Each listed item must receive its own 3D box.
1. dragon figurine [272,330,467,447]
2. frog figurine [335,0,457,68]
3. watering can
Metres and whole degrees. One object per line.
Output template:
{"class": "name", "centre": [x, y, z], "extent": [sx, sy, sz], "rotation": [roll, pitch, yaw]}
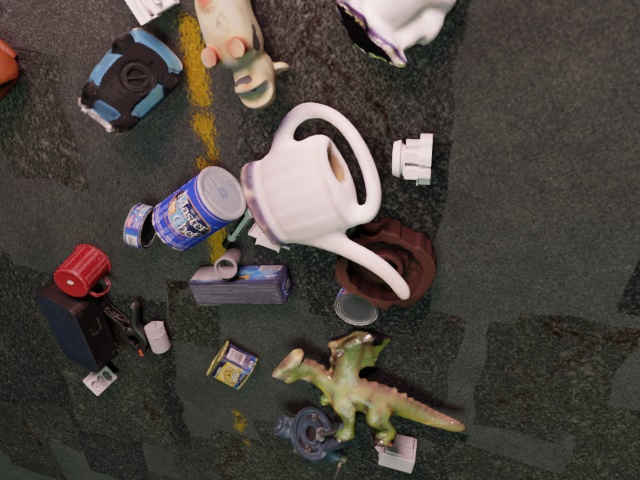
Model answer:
{"class": "dragon figurine", "centre": [0.105, 0.302, 1.091], "extent": [0.410, 0.125, 0.238], "rotation": [0, 117, 6]}
{"class": "frog figurine", "centre": [0.104, -0.313, 0.653], "extent": [0.137, 0.123, 0.159], "rotation": [40, 91, -3]}
{"class": "watering can", "centre": [0.003, -0.042, 0.837], "extent": [0.223, 0.105, 0.346], "rotation": [-17, 98, 27]}
